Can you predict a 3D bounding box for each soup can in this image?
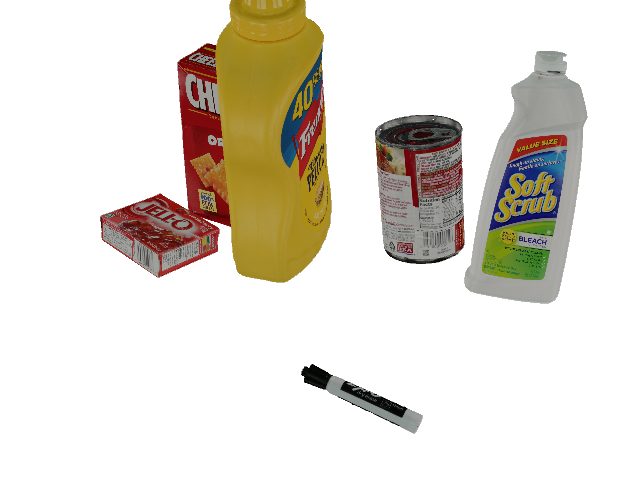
[{"bbox_3d":[0.081,-0.041,0.850,0.068,0.102,0.068,-5,26,2],"label":"soup can"}]

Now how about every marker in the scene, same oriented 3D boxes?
[{"bbox_3d":[0.037,0.147,0.998,0.121,0.020,0.020,23,6,15],"label":"marker"}]

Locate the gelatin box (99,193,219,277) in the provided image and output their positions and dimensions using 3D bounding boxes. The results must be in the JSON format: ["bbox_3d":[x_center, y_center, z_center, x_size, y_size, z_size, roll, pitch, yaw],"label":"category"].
[{"bbox_3d":[-0.150,-0.007,0.996,0.089,0.030,0.073,30,38,35],"label":"gelatin box"}]

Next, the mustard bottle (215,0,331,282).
[{"bbox_3d":[-0.026,-0.073,0.621,0.058,0.192,0.096,11,45,14],"label":"mustard bottle"}]

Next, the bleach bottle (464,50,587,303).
[{"bbox_3d":[0.210,-0.066,1.082,0.103,0.251,0.068,9,20,15],"label":"bleach bottle"}]

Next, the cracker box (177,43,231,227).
[{"bbox_3d":[-0.086,-0.113,1.291,0.164,0.214,0.072,19,39,25],"label":"cracker box"}]
